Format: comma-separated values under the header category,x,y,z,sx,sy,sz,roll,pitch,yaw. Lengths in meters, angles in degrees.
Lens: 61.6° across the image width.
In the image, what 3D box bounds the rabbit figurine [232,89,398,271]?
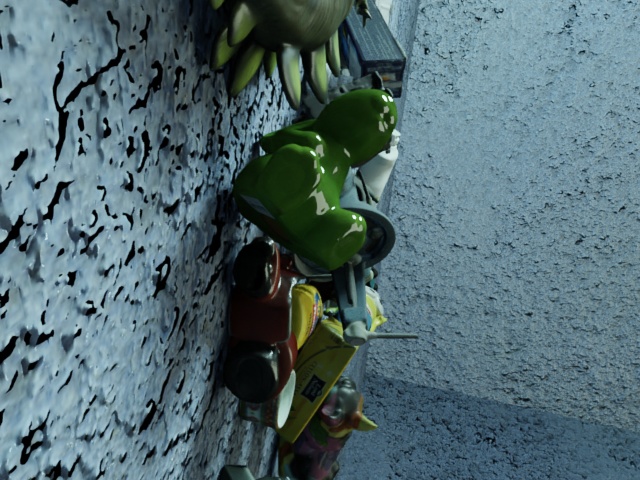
category,x,y,z,sx,sy,sz,roll,pitch,yaw
rabbit figurine,0.006,-0.072,0.525,0.170,0.121,0.159,-48,-157,-14

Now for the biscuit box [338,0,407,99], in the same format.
category,x,y,z,sx,sy,sz,roll,pitch,yaw
biscuit box,0.067,-0.276,0.766,0.059,0.063,0.203,91,-8,-45

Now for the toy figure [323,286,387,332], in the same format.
category,x,y,z,sx,sy,sz,roll,pitch,yaw
toy figure,0.055,0.140,0.968,0.180,0.089,0.082,-41,117,-60

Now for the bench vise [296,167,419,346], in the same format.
category,x,y,z,sx,sy,sz,roll,pitch,yaw
bench vise,0.034,0.031,0.655,0.223,0.129,0.241,89,-3,-49

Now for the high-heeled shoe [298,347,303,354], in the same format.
category,x,y,z,sx,sy,sz,roll,pitch,yaw
high-heeled shoe,-0.002,0.253,0.972,0.145,0.086,0.248,-101,176,-63

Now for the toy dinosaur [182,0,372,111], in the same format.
category,x,y,z,sx,sy,sz,roll,pitch,yaw
toy dinosaur,-0.014,-0.225,0.464,0.471,0.105,0.198,-48,155,-55

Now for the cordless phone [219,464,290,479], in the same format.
category,x,y,z,sx,sy,sz,roll,pitch,yaw
cordless phone,-0.033,0.336,0.659,0.146,0.184,0.089,76,22,-66

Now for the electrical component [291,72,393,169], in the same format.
category,x,y,z,sx,sy,sz,roll,pitch,yaw
electrical component,0.027,-0.139,0.694,0.114,0.134,0.058,77,-14,-61

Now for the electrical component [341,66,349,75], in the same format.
category,x,y,z,sx,sy,sz,roll,pitch,yaw
electrical component,0.043,-0.229,0.840,0.119,0.075,0.047,-62,161,-51

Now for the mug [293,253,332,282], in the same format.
category,x,y,z,sx,sy,sz,roll,pitch,yaw
mug,-0.002,-0.003,0.837,0.109,0.081,0.107,58,15,-14

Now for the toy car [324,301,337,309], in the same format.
category,x,y,z,sx,sy,sz,roll,pitch,yaw
toy car,0.055,0.062,1.179,0.056,0.074,0.201,-17,117,-80

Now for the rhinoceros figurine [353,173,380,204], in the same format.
category,x,y,z,sx,sy,sz,roll,pitch,yaw
rhinoceros figurine,0.032,-0.081,0.828,0.073,0.112,0.190,-39,-171,7

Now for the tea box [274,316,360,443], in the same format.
category,x,y,z,sx,sy,sz,roll,pitch,yaw
tea box,-0.011,0.205,0.807,0.169,0.068,0.098,-57,170,5

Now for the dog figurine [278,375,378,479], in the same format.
category,x,y,z,sx,sy,sz,roll,pitch,yaw
dog figurine,0.011,0.328,0.895,0.219,0.108,0.191,135,-31,-63

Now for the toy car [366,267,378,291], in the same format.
category,x,y,z,sx,sy,sz,roll,pitch,yaw
toy car,0.055,0.066,1.088,0.103,0.109,0.161,63,3,23

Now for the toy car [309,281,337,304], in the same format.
category,x,y,z,sx,sy,sz,roll,pitch,yaw
toy car,0.028,0.073,0.895,0.089,0.053,0.202,-63,-165,-21

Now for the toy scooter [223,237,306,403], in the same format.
category,x,y,z,sx,sy,sz,roll,pitch,yaw
toy scooter,-0.056,0.079,0.598,0.135,0.075,0.183,-51,145,-73
